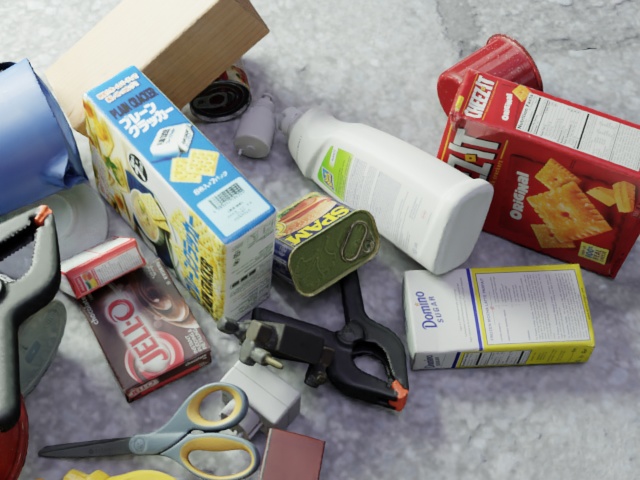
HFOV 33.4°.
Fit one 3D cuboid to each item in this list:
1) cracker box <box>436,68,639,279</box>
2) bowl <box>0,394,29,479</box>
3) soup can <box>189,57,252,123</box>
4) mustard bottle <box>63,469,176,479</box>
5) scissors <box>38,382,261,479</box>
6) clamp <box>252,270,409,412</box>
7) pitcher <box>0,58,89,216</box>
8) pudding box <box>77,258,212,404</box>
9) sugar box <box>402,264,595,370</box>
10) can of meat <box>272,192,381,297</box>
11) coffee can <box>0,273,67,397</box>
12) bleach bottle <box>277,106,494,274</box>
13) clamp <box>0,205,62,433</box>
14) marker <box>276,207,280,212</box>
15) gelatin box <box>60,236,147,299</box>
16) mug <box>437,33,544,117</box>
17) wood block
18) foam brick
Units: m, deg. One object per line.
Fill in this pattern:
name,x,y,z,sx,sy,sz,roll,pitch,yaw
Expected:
cracker box,0.221,-0.061,1.056,0.214,0.164,0.072,20,57,8
bowl,-0.329,0.163,0.893,0.162,0.055,0.162,0,92,12
soup can,-0.117,-0.189,1.165,0.068,0.068,0.102,-9,60,-10
mustard bottle,-0.137,0.251,0.900,0.192,0.058,0.096,29,58,13
scissors,-0.148,0.164,0.948,0.202,0.016,0.096,9,82,10
clamp,0.032,0.089,1.024,0.172,0.039,0.120,39,69,21
pitcher,-0.362,-0.075,1.036,0.242,0.149,0.145,-26,101,-8
pudding box,-0.166,0.085,1.010,0.090,0.039,0.113,-25,63,-17
sugar box,0.171,0.075,1.039,0.176,0.048,0.093,-3,58,-2
can of meat,-0.007,0.001,1.043,0.102,0.057,0.084,-32,31,-21
coffee can,-0.318,0.073,0.970,0.140,0.103,0.102,24,60,10
bleach bottle,0.051,-0.072,1.073,0.067,0.103,0.251,-21,47,-41
clamp,-0.292,0.051,0.900,0.164,0.036,0.209,15,53,5
marker,-0.067,-0.041,1.107,0.121,0.020,0.020,40,64,18
gelatin box,-0.213,0.026,1.019,0.073,0.089,0.030,-28,103,-21
mug,0.175,-0.169,1.171,0.081,0.093,0.117,-33,36,-16
wood block,-0.166,-0.192,1.093,0.206,0.090,0.091,-39,61,12
foam brick,-0.028,0.214,0.936,0.051,0.053,0.078,11,59,2
